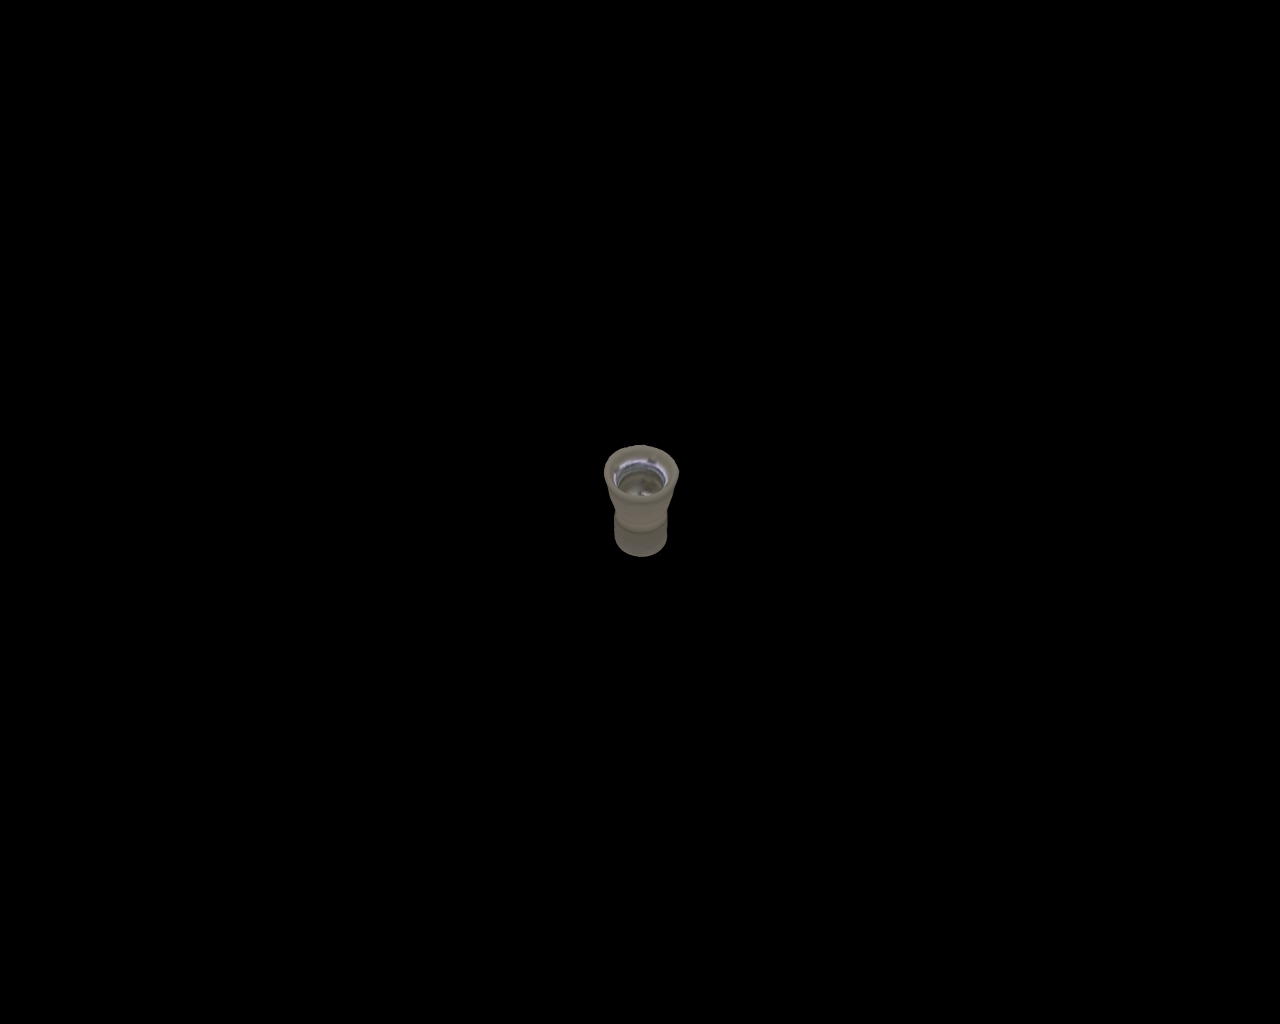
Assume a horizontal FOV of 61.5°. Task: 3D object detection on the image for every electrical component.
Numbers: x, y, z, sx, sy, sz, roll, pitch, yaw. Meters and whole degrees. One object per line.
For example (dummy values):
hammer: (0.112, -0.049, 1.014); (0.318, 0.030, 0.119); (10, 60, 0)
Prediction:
electrical component: (0.001, -0.003, 0.650); (0.044, 0.044, 0.065); (0, -43, 0)
